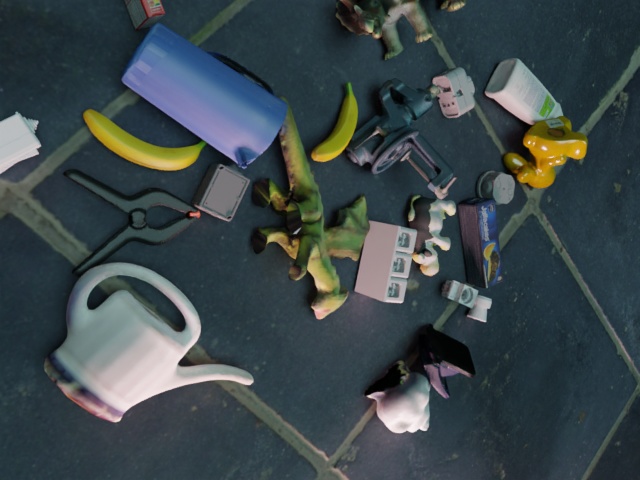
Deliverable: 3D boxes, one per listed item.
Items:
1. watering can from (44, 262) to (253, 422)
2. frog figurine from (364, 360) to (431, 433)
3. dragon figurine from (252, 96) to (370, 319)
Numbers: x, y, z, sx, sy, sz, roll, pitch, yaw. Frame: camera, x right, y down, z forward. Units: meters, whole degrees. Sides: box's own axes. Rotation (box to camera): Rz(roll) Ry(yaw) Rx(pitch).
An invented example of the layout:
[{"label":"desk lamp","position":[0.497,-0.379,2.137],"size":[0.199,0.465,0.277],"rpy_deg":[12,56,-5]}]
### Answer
[{"label":"watering can","position":[-0.276,0.196,0.831],"size":[0.226,0.104,0.343],"rpy_deg":[-46,115,-15]},{"label":"frog figurine","position":[0.192,0.356,1.100],"size":[0.140,0.121,0.158],"rpy_deg":[-44,104,-38]},{"label":"dragon figurine","position":[0.003,-0.049,0.979],"size":[0.243,0.122,0.410],"rpy_deg":[3,91,-47]}]
